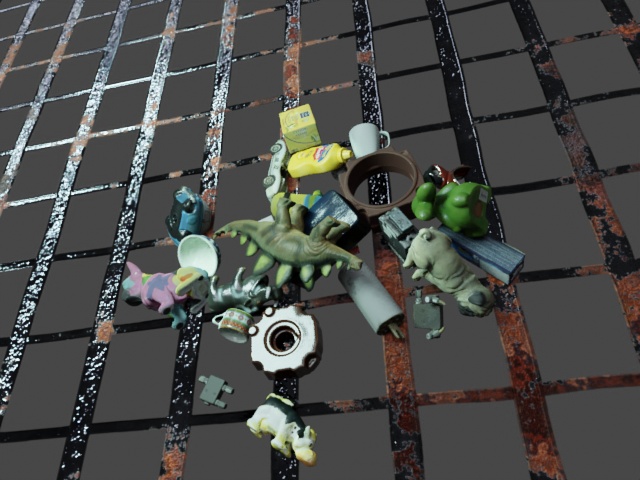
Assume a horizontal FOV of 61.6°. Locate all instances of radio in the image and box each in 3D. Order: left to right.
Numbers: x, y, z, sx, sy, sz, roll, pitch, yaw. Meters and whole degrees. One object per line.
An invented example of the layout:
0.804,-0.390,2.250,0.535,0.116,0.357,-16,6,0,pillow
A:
-0.003,-0.004,1.300,0.229,0.073,0.131,-42,54,11,radio

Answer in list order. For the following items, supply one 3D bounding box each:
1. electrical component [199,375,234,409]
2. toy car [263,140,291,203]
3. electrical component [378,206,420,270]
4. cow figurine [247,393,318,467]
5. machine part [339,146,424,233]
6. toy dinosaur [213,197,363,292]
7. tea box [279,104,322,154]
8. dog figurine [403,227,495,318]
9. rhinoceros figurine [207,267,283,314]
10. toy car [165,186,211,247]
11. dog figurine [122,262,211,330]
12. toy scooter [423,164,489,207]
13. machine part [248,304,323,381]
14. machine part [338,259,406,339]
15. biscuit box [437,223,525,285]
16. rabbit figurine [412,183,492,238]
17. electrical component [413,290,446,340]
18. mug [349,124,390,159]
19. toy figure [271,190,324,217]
-0.241,0.342,1.212,0.094,0.021,0.063,15,63,24,electrical component
-0.113,-0.189,1.499,0.056,0.073,0.202,-3,57,18,toy car
0.194,-0.010,1.254,0.058,0.134,0.115,-34,57,-7,electrical component
-0.061,0.389,1.105,0.168,0.068,0.098,23,60,27,cow figurine
0.161,-0.133,1.376,0.201,0.087,0.201,-20,53,3,machine part
-0.084,0.005,1.241,0.472,0.105,0.198,22,89,42,toy dinosaur
-0.058,-0.321,1.541,0.098,0.068,0.170,-19,32,2,tea box
0.291,0.069,1.157,0.121,0.172,0.191,-49,50,-5,dog figurine
-0.185,0.129,1.307,0.190,0.073,0.112,-10,54,10,rhinoceros figurine
-0.350,-0.064,1.461,0.103,0.161,0.109,-2,31,-42,toy car
-0.399,0.111,1.363,0.219,0.108,0.191,33,72,34,dog figurine
0.348,-0.126,1.315,0.135,0.075,0.184,-31,74,-38,toy scooter
-0.078,0.230,1.220,0.179,0.056,0.179,-7,57,10,machine part
0.114,0.127,1.214,0.079,0.079,0.243,-32,59,-6,machine part
0.364,0.019,1.231,0.203,0.059,0.063,35,73,31,biscuit box
0.274,-0.069,1.203,0.170,0.159,0.121,2,89,43,rabbit figurine
0.237,0.162,1.160,0.078,0.045,0.102,5,92,28,electrical component
0.139,-0.254,1.474,0.110,0.080,0.107,-5,66,3,mug
-0.039,-0.086,1.399,0.180,0.089,0.082,5,53,22,toy figure
